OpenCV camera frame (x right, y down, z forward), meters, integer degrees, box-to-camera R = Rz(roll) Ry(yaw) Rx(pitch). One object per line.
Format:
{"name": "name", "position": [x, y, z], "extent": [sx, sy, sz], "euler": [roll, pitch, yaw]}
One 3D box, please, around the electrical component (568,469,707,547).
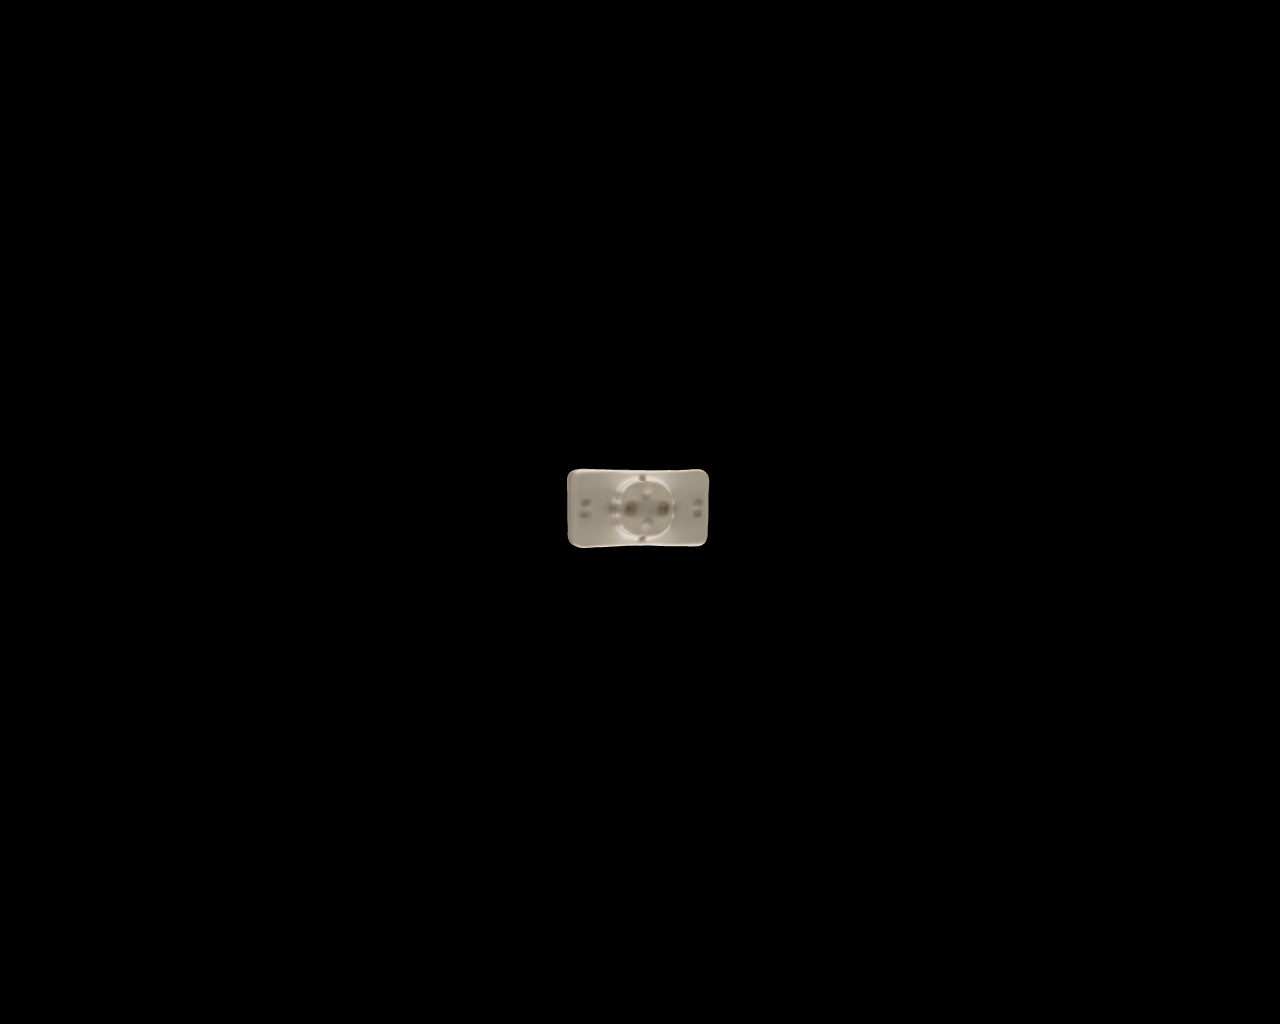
{"name": "electrical component", "position": [0.001, -0.003, 0.650], "extent": [0.083, 0.047, 0.075], "euler": [0, 0, -9]}
